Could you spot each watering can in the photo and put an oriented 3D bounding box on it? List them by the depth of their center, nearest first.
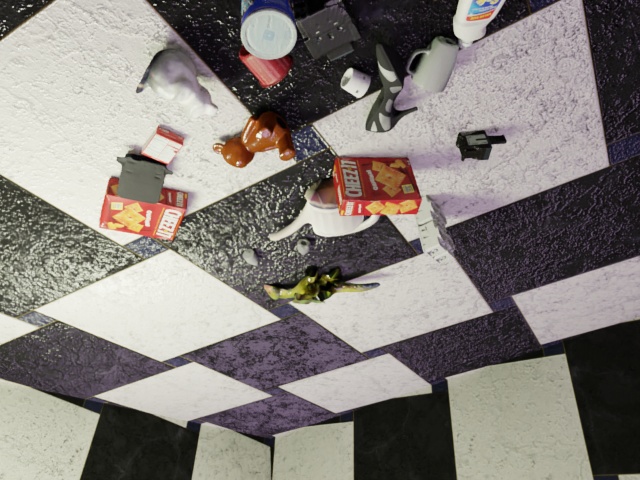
[{"bbox_3d":[0.005,-0.076,1.519,0.347,0.106,0.219,-9,143,3],"label":"watering can"}]

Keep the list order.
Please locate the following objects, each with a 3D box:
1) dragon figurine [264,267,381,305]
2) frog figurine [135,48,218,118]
[{"bbox_3d":[-0.002,0.192,1.926,0.410,0.124,0.239,5,160,-13],"label":"dragon figurine"},{"bbox_3d":[-0.285,-0.326,1.092,0.159,0.139,0.121,25,107,-10],"label":"frog figurine"}]
